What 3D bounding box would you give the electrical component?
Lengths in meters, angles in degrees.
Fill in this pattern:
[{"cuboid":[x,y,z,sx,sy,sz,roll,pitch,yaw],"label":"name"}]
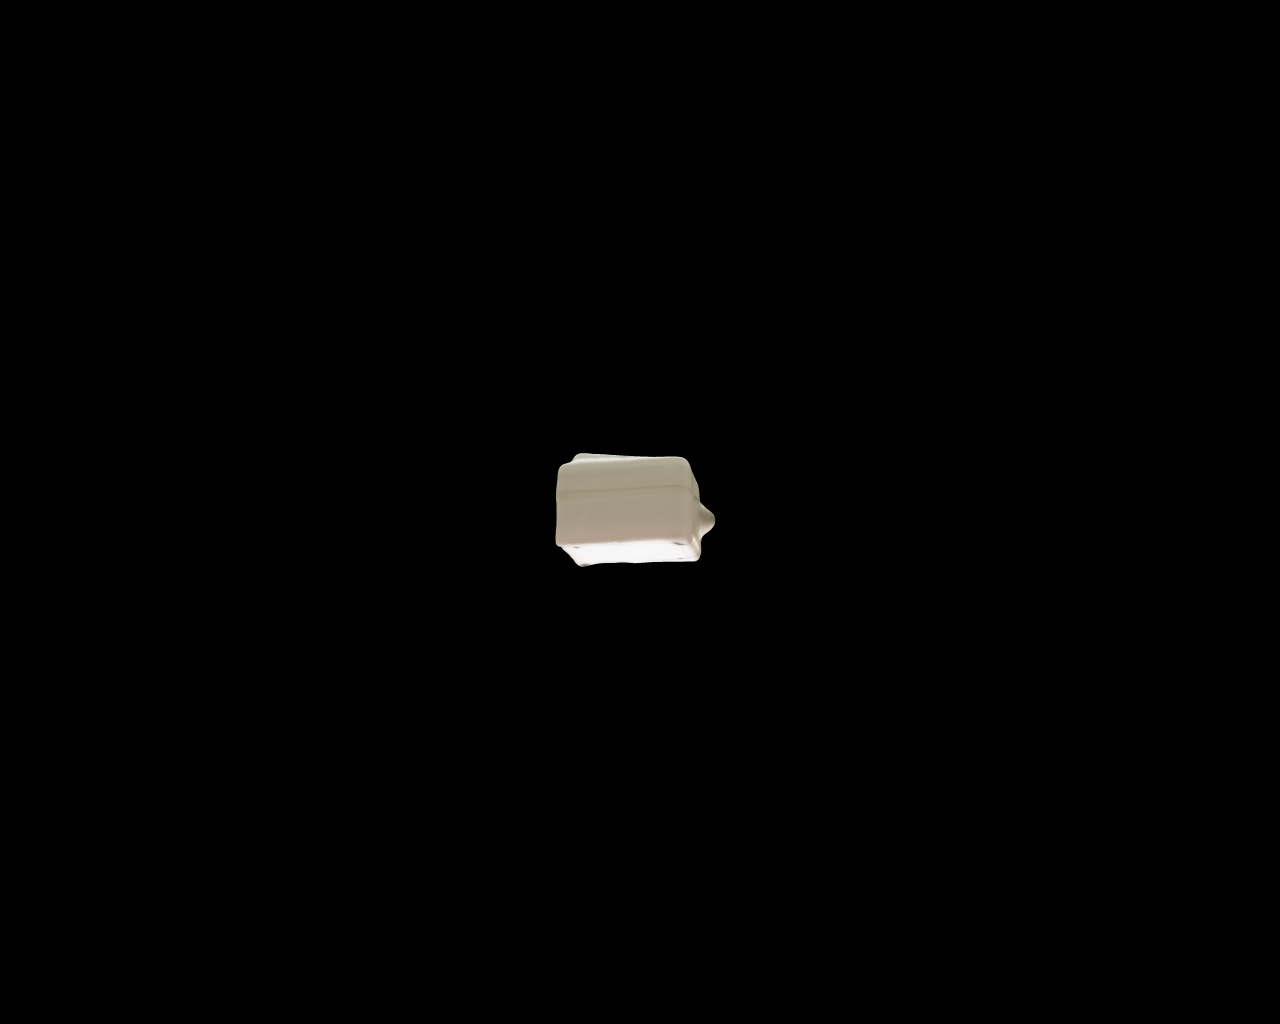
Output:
[{"cuboid":[0.001,-0.003,0.650,0.096,0.061,0.061,-3,-15,9],"label":"electrical component"}]
